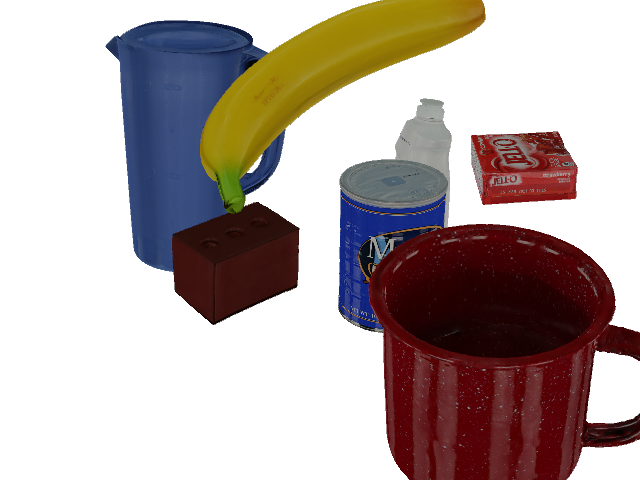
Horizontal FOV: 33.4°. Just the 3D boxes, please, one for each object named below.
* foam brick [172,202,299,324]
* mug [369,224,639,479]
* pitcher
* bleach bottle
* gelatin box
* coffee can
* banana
[{"bbox_3d":[-0.061,0.015,0.767,0.078,0.051,0.053,-24,41,-34],"label":"foam brick"},{"bbox_3d":[0.078,0.053,0.425,0.117,0.081,0.093,6,34,15],"label":"mug"},{"bbox_3d":[-0.127,-0.093,1.081,0.144,0.243,0.149,-11,28,-28],"label":"pitcher"},{"bbox_3d":[0.113,-0.036,1.232,0.068,0.251,0.103,-1,22,-23],"label":"bleach bottle"},{"bbox_3d":[0.161,-0.060,0.854,0.073,0.030,0.089,-2,25,3],"label":"gelatin box"},{"bbox_3d":[0.069,0.004,1.041,0.103,0.140,0.103,0,27,0],"label":"coffee can"},{"bbox_3d":[0.002,-0.084,0.569,0.070,0.197,0.037,38,-25,24],"label":"banana"}]
